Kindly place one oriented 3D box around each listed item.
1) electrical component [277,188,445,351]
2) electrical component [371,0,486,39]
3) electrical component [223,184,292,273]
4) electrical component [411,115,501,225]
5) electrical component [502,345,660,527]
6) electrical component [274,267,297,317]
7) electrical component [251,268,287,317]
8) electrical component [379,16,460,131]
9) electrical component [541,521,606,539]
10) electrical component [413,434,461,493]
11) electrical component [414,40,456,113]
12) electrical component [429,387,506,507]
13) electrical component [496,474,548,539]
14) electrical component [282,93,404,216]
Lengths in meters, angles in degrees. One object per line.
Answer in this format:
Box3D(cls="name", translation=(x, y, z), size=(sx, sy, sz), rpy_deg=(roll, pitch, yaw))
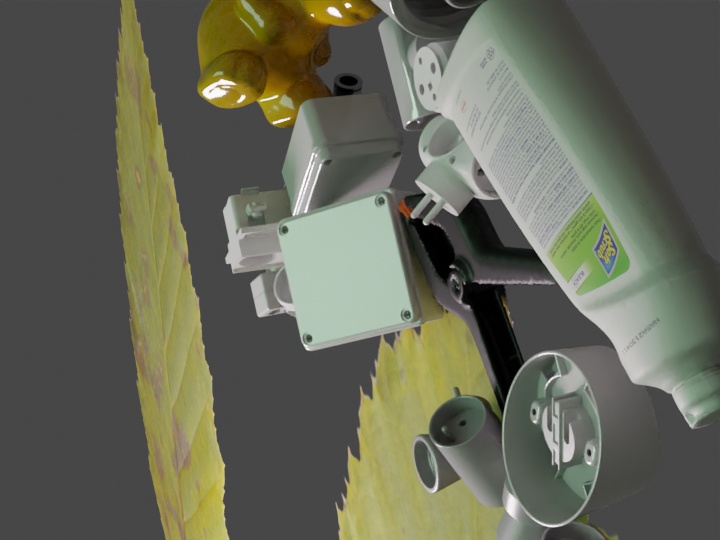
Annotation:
Box3D(cls="electrical component", translation=(0.000, 0.000, 0.858), size=(0.109, 0.056, 0.108), rpy_deg=(-15, 85, 27))
Box3D(cls="electrical component", translation=(0.052, -0.188, 0.635), size=(0.060, 0.108, 0.108), rpy_deg=(56, 150, 34))
Box3D(cls="electrical component", translation=(-0.058, -0.041, 0.972), size=(0.078, 0.121, 0.063), rpy_deg=(131, 128, -65))
Box3D(cls="electrical component", translation=(0.063, -0.063, 0.713), size=(0.044, 0.079, 0.077), rpy_deg=(41, 178, -28))
Box3D(cls="electrical component", translation=(0.127, 0.094, 0.633), size=(0.099, 0.064, 0.099), rpy_deg=(169, 90, -70))
Box3D(cls="electrical component", translation=(-0.029, 0.026, 1.014), size=(0.079, 0.077, 0.044), rpy_deg=(8, 75, 31))
Box3D(cls="electrical component", translation=(-0.079, 0.003, 1.130), size=(0.047, 0.066, 0.076), rpy_deg=(147, 112, -68))
Box3D(cls="electrical component", translation=(0.049, -0.146, 0.749), size=(0.079, 0.043, 0.077), rpy_deg=(148, 110, -68))
Box3D(cls="electrical component", translation=(0.142, 0.215, 0.686), size=(0.079, 0.043, 0.077), rpy_deg=(-128, 33, -50))
Box3D(cls="electrical component", translation=(0.074, 0.140, 0.811), size=(0.045, 0.055, 0.045), rpy_deg=(169, 90, -70))
Box3D(cls="electrical component", translation=(0.068, -0.126, 0.691), size=(0.045, 0.055, 0.045), rpy_deg=(169, 90, -70))
Box3D(cls="electrical component", translation=(0.081, 0.116, 0.762), size=(0.077, 0.043, 0.079), rpy_deg=(54, -167, -36))
Box3D(cls="electrical component", translation=(0.117, 0.160, 0.722), size=(0.045, 0.045, 0.055), rpy_deg=(-128, 34, -51))
Box3D(cls="electrical component", translation=(-0.015, -0.089, 0.898), size=(0.113, 0.078, 0.057), rpy_deg=(114, 143, -57))
